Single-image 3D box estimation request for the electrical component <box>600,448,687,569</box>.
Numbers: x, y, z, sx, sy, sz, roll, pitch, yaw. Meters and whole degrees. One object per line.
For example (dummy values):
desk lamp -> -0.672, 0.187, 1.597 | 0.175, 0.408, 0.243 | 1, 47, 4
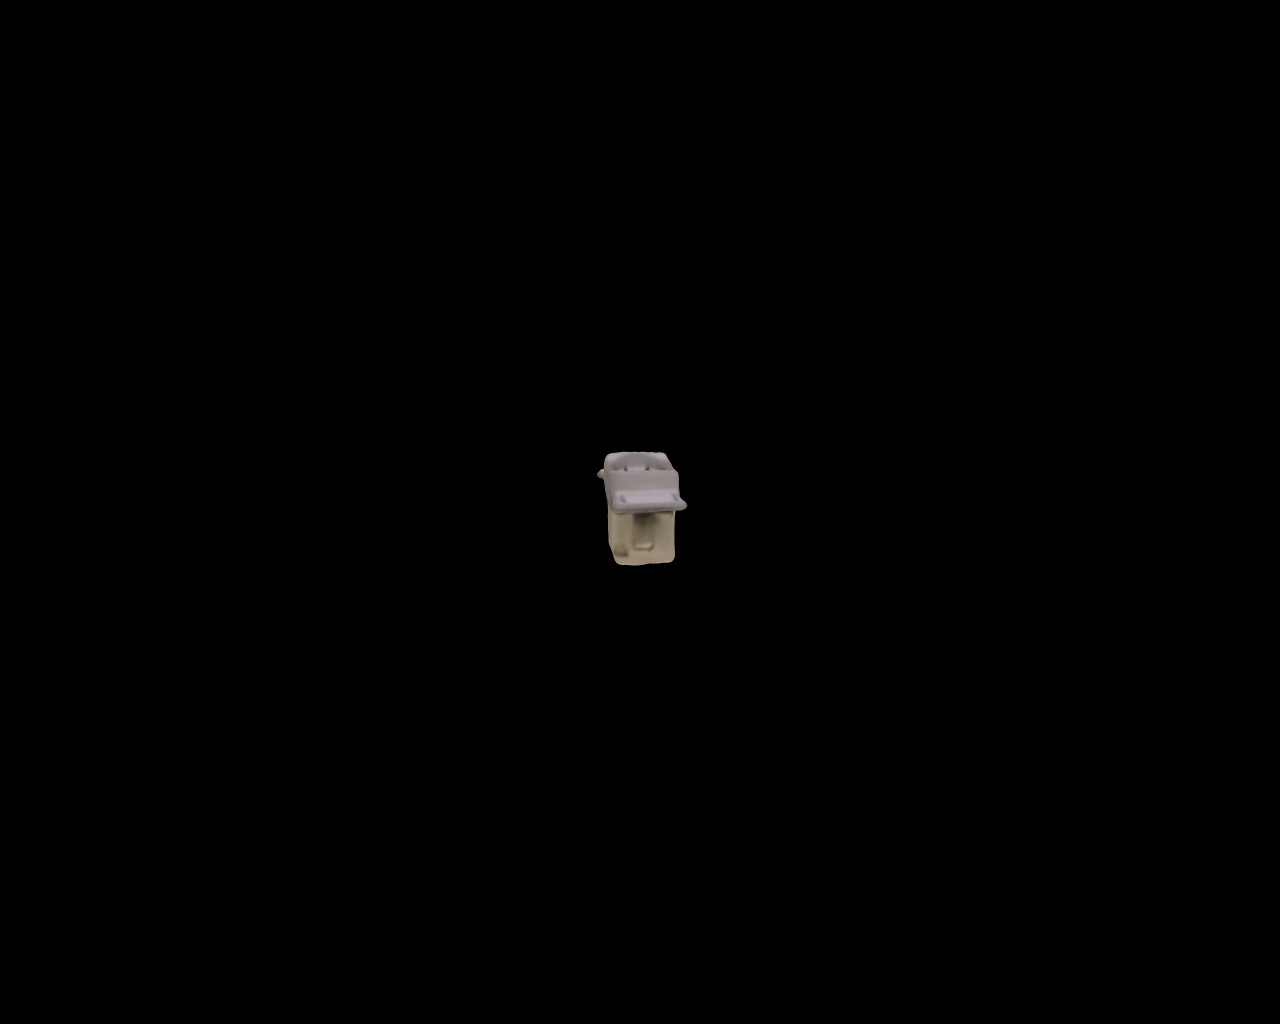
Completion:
electrical component -> 0.001, -0.003, 0.650 | 0.042, 0.063, 0.081 | -2, 18, -7
